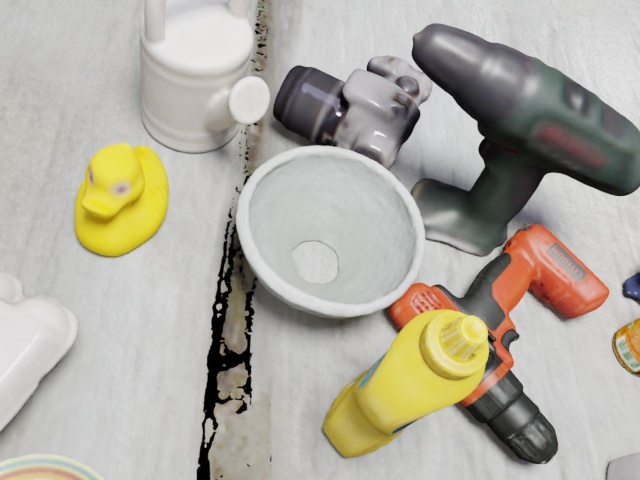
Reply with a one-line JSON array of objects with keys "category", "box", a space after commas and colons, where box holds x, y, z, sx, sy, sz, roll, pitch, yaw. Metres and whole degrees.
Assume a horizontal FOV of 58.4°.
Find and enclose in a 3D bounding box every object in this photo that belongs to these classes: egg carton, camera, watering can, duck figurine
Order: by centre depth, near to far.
[{"category": "egg carton", "box": [-0.249, 0.090, 0.393, 0.107, 0.069, 0.150, 29, 57, 2]}, {"category": "duck figurine", "box": [-0.169, -0.048, 0.487, 0.077, 0.086, 0.104, 22, 57, -2]}, {"category": "watering can", "box": [-0.105, -0.171, 0.512, 0.172, 0.194, 0.101, 35, 58, 6]}, {"category": "camera", "box": [0.033, -0.140, 0.588, 0.137, 0.100, 0.143, 27, 57, 1]}]

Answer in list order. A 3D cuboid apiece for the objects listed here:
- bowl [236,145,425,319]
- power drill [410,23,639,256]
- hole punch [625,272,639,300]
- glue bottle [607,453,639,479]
[{"category": "bowl", "box": [0.005, 0.002, 0.513, 0.167, 0.074, 0.167, 7, 59, -12]}, {"category": "power drill", "box": [0.159, -0.075, 0.522, 0.229, 0.208, 0.075, 17, 57, -5]}, {"category": "hole punch", "box": [0.393, 0.047, 0.586, 0.109, 0.091, 0.101, -20, 67, -25]}, {"category": "glue bottle", "box": [0.304, 0.180, 0.434, 0.078, 0.173, 0.037, 23, 57, -1]}]
